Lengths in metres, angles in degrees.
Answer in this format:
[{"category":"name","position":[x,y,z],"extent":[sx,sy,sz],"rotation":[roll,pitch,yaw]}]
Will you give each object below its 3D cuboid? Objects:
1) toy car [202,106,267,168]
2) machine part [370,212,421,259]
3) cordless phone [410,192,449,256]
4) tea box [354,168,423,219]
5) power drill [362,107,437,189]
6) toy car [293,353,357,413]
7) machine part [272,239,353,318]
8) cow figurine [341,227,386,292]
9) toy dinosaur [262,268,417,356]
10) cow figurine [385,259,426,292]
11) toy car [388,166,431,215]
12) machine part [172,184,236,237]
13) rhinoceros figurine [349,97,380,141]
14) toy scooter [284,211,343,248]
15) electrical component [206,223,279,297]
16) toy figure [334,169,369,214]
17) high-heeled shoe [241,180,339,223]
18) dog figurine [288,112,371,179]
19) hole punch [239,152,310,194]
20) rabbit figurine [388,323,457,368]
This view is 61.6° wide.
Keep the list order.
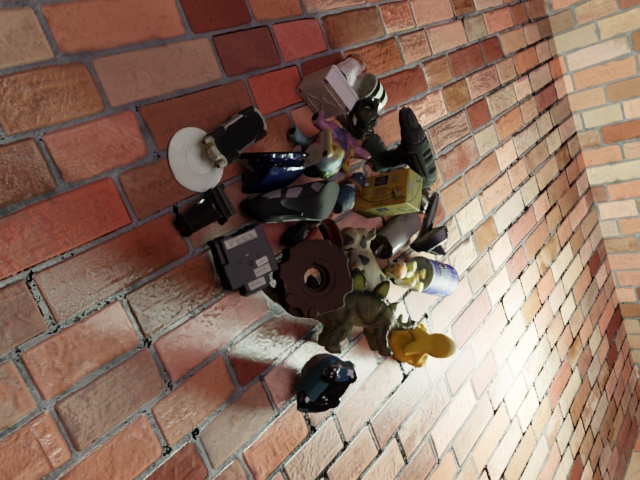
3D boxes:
[{"category":"toy car","position":[-0.175,-0.216,1.117],"extent":[0.073,0.056,0.202],"rotation":[61,39,-20]},{"category":"machine part","position":[0.210,-0.018,1.483],"extent":[0.243,0.079,0.079],"rotation":[-38,111,-41]},{"category":"cordless phone","position":[0.325,-0.050,1.534],"extent":[0.089,0.146,0.184],"rotation":[14,88,-2]},{"category":"tea box","position":[0.176,-0.118,1.396],"extent":[0.068,0.170,0.098],"rotation":[24,66,-41]},{"category":"power drill","position":[0.207,-0.244,1.414],"extent":[0.086,0.207,0.231],"rotation":[-47,120,-27]},{"category":"toy car","position":[0.004,0.307,1.199],"extent":[0.109,0.161,0.103],"rotation":[11,32,-37]},{"category":"machine part","position":[-0.013,0.081,1.151],"extent":[0.179,0.056,0.179],"rotation":[2,83,-21]},{"category":"cow figurine","position":[0.109,0.052,1.365],"extent":[0.127,0.086,0.194],"rotation":[-42,112,-34]},{"category":"toy dinosaur","position":[0.049,0.160,1.250],"extent":[0.471,0.105,0.198],"rotation":[11,85,-30]},{"category":"cow figurine","position":[0.214,0.088,1.442],"extent":[0.167,0.098,0.068],"rotation":[30,70,-54]},{"category":"toy car","position":[0.269,-0.159,1.585],"extent":[0.202,0.053,0.089],"rotation":[43,59,-35]},{"category":"machine part","position":[-0.227,-0.054,1.065],"extent":[0.139,0.039,0.084],"rotation":[-37,116,-44]},{"category":"rhinoceros figurine","position":[0.108,-0.307,1.366],"extent":[0.073,0.190,0.112],"rotation":[12,88,-2]},{"category":"toy scooter","position":[-0.003,-0.004,1.265],"extent":[0.135,0.075,0.184],"rotation":[58,44,-22]},{"category":"electrical component","position":[-0.154,0.044,1.093],"extent":[0.115,0.058,0.134],"rotation":[-22,101,-27]},{"category":"toy figure","position":[0.071,-0.124,1.370],"extent":[0.154,0.058,0.064],"rotation":[-50,125,-43]},{"category":"high-heeled shoe","position":[-0.060,-0.091,1.208],"extent":[0.249,0.145,0.086],"rotation":[-33,129,-59]},{"category":"dog figurine","position":[0.038,-0.206,1.301],"extent":[0.219,0.108,0.191],"rotation":[23,43,-47]},{"category":"hole punch","position":[-0.102,-0.148,1.158],"extent":[0.142,0.116,0.092],"rotation":[-7,97,-46]},{"category":"rabbit figurine","position":[0.277,0.273,1.444],"extent":[0.162,0.173,0.122],"rotation":[33,65,-43]}]
